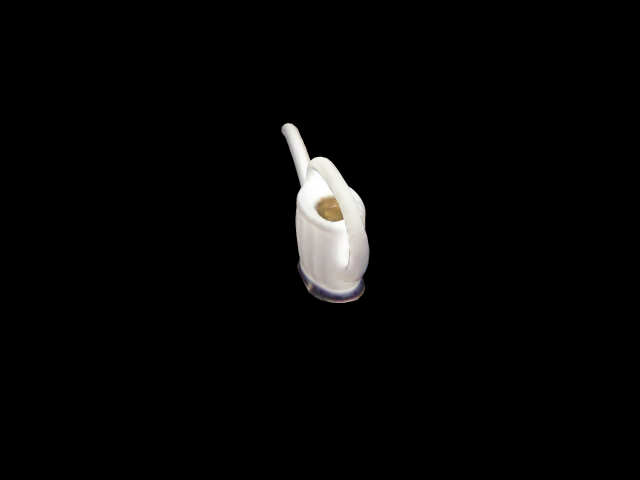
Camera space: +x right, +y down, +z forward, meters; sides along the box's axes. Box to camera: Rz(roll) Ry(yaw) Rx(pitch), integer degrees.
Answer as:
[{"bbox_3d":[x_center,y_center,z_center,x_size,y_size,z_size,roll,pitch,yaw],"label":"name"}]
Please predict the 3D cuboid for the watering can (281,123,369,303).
[{"bbox_3d":[0.003,-0.043,0.850,0.104,0.219,0.355,-11,37,-15],"label":"watering can"}]
